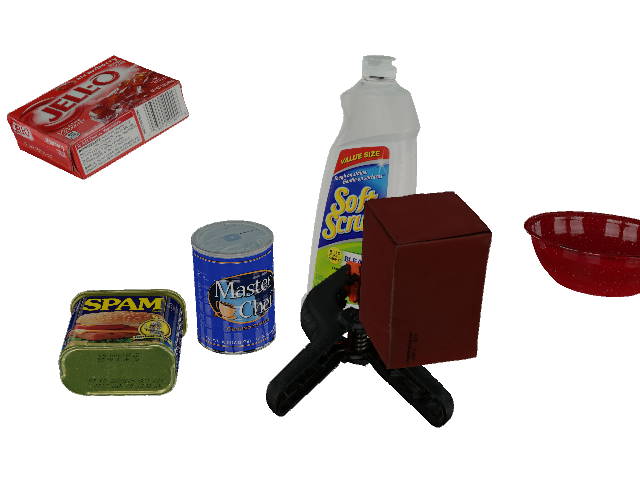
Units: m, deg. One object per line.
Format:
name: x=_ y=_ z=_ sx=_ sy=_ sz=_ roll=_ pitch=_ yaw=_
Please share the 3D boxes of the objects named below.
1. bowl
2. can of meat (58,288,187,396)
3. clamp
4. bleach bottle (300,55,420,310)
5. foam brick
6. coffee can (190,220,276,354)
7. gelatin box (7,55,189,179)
bowl: x=0.286 y=0.017 z=1.087 sx=0.162 sy=0.055 sz=0.162 roll=3 pitch=17 yaw=-1
can of meat: x=-0.168 y=0.087 z=0.911 sx=0.102 sy=0.057 sz=0.084 roll=-1 pitch=29 yaw=-2
clamp: x=0.035 y=0.072 z=0.743 sx=0.120 sy=0.039 sz=0.171 roll=14 pitch=33 yaw=2
bleach bottle: x=0.039 y=-0.046 z=0.993 sx=0.103 sy=0.251 sz=0.068 roll=13 pitch=20 yaw=29
foam brick: x=0.053 y=0.020 z=0.559 sx=0.053 sy=0.078 sz=0.051 roll=-6 pitch=31 yaw=-14
coffee can: x=-0.109 y=0.058 z=1.348 sx=0.103 sy=0.140 sz=0.103 roll=-1 pitch=24 yaw=0
gelatin box: x=-0.141 y=-0.080 z=0.675 sx=0.089 sy=0.030 sz=0.073 roll=-36 pitch=42 yaw=-30
